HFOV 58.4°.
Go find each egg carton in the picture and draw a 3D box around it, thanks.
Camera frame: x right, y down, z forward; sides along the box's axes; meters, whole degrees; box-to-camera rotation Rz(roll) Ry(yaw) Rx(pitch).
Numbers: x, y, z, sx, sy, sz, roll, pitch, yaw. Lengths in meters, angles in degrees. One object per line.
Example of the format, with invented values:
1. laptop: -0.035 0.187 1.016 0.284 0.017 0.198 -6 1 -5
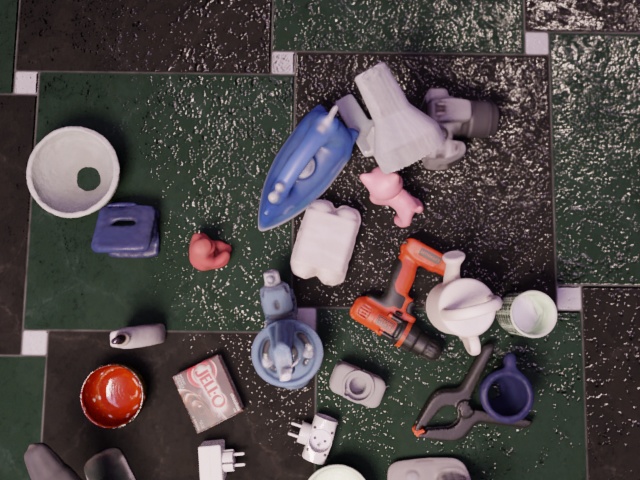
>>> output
1. egg carton: 0.010 0.004 1.049 0.107 0.069 0.150 15 84 1

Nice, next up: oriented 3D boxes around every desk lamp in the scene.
1. desk lamp: 0.114 -0.207 0.999 0.118 0.213 0.203 -31 85 -3

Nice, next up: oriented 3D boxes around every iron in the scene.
1. iron: -0.037 -0.128 1.026 0.118 0.141 0.258 35 85 3

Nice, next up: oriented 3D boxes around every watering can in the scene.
1. watering can: 0.243 0.108 0.977 0.101 0.194 0.173 -35 85 -4

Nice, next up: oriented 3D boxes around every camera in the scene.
1. camera: 0.259 -0.210 1.057 0.137 0.101 0.143 0 84 0

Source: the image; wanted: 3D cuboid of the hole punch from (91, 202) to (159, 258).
1. hole punch: -0.352 -0.020 1.037 0.108 0.091 0.101 -1 84 0

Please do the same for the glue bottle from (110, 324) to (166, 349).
1. glue bottle: -0.322 0.166 0.977 0.078 0.173 0.037 -6 84 -1

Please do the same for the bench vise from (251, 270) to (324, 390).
1. bench vise: -0.074 0.159 0.957 0.121 0.219 0.207 -30 85 -3

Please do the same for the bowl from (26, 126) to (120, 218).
1. bowl: -0.441 -0.119 1.055 0.167 0.074 0.167 0 84 0

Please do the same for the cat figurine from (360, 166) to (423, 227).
1. cat figurine: 0.133 -0.087 1.035 0.128 0.117 0.067 39 85 4

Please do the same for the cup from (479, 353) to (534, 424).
1. cup: 0.319 0.255 1.013 0.091 0.095 0.118 8 84 1

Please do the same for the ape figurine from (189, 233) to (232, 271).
1. ape figurine: -0.206 0.019 1.034 0.076 0.092 0.078 -34 85 -3

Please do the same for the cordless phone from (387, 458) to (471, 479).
1. cordless phone: 0.191 0.431 0.948 0.147 0.185 0.094 -6 84 -1

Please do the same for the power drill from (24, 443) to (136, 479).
1. power drill: -0.378 0.416 0.934 0.075 0.208 0.229 -29 85 -3
